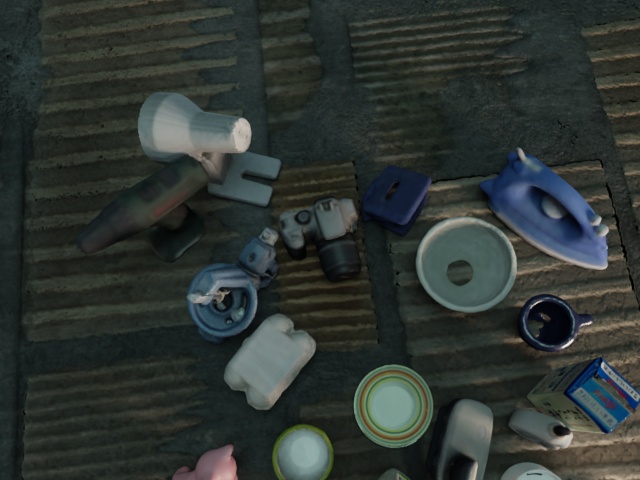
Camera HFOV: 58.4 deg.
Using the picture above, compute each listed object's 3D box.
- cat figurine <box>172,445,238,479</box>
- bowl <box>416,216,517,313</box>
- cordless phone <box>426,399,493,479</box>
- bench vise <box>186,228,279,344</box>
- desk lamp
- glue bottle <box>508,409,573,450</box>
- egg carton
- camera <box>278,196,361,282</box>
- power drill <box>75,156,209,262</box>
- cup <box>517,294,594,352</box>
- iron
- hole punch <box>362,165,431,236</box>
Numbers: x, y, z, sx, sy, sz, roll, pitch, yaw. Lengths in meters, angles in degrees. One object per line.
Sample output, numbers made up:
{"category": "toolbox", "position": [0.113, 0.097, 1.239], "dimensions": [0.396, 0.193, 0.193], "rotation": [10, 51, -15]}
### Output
{"category": "cat figurine", "position": [-0.179, 0.370, 0.890], "dimensions": [0.128, 0.118, 0.067], "rotation": [-27, 74, -5]}
{"category": "bowl", "position": [0.245, 0.048, 0.985], "dimensions": [0.167, 0.075, 0.167], "rotation": [-1, 74, 3]}
{"category": "cordless phone", "position": [0.221, 0.312, 0.851], "dimensions": [0.094, 0.185, 0.148], "rotation": [12, 75, 7]}
{"category": "bench vise", "position": [-0.151, 0.059, 0.926], "dimensions": [0.121, 0.220, 0.207], "rotation": [15, 75, 7]}
{"category": "desk lamp", "position": [-0.185, -0.160, 0.995], "dimensions": [0.203, 0.213, 0.118], "rotation": [13, 75, 7]}
{"category": "glue bottle", "position": [0.341, 0.286, 0.859], "dimensions": [0.078, 0.173, 0.037], "rotation": [30, 77, 11]}
{"category": "egg carton", "position": [-0.085, 0.202, 0.960], "dimensions": [0.107, 0.069, 0.150], "rotation": [36, 79, 12]}
{"category": "camera", "position": [0.009, 0.004, 0.996], "dimensions": [0.143, 0.101, 0.137], "rotation": [-16, 73, -2]}
{"category": "power drill", "position": [-0.276, -0.035, 0.966], "dimensions": [0.230, 0.208, 0.075], "rotation": [-43, 76, -9]}
{"category": "cup", "position": [0.375, 0.140, 0.941], "dimensions": [0.117, 0.095, 0.091], "rotation": [-6, 73, 1]}
{"category": "iron", "position": [0.406, -0.055, 0.972], "dimensions": [0.258, 0.141, 0.119], "rotation": [42, 80, 13]}
{"category": "hole punch", "position": [0.133, -0.075, 1.018], "dimensions": [0.101, 0.091, 0.109], "rotation": [29, 77, 11]}
